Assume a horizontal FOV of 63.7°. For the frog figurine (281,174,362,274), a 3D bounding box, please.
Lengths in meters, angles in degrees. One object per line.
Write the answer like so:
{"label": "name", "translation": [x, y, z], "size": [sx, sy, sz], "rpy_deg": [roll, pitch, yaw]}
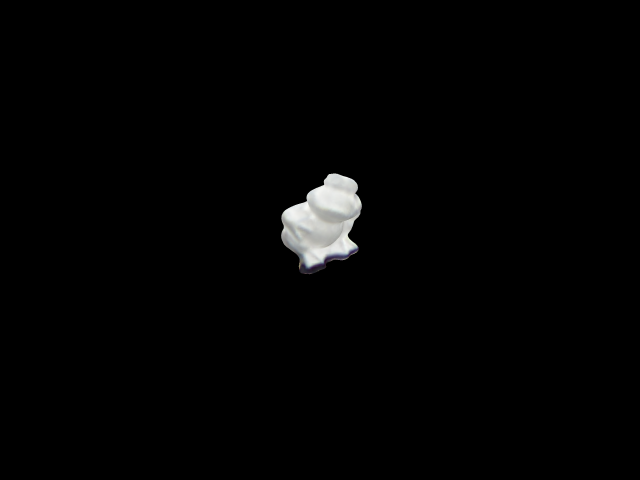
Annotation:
{"label": "frog figurine", "translation": [0.003, -0.043, 0.850], "size": [0.138, 0.156, 0.125], "rpy_deg": [-8, 33, -12]}
